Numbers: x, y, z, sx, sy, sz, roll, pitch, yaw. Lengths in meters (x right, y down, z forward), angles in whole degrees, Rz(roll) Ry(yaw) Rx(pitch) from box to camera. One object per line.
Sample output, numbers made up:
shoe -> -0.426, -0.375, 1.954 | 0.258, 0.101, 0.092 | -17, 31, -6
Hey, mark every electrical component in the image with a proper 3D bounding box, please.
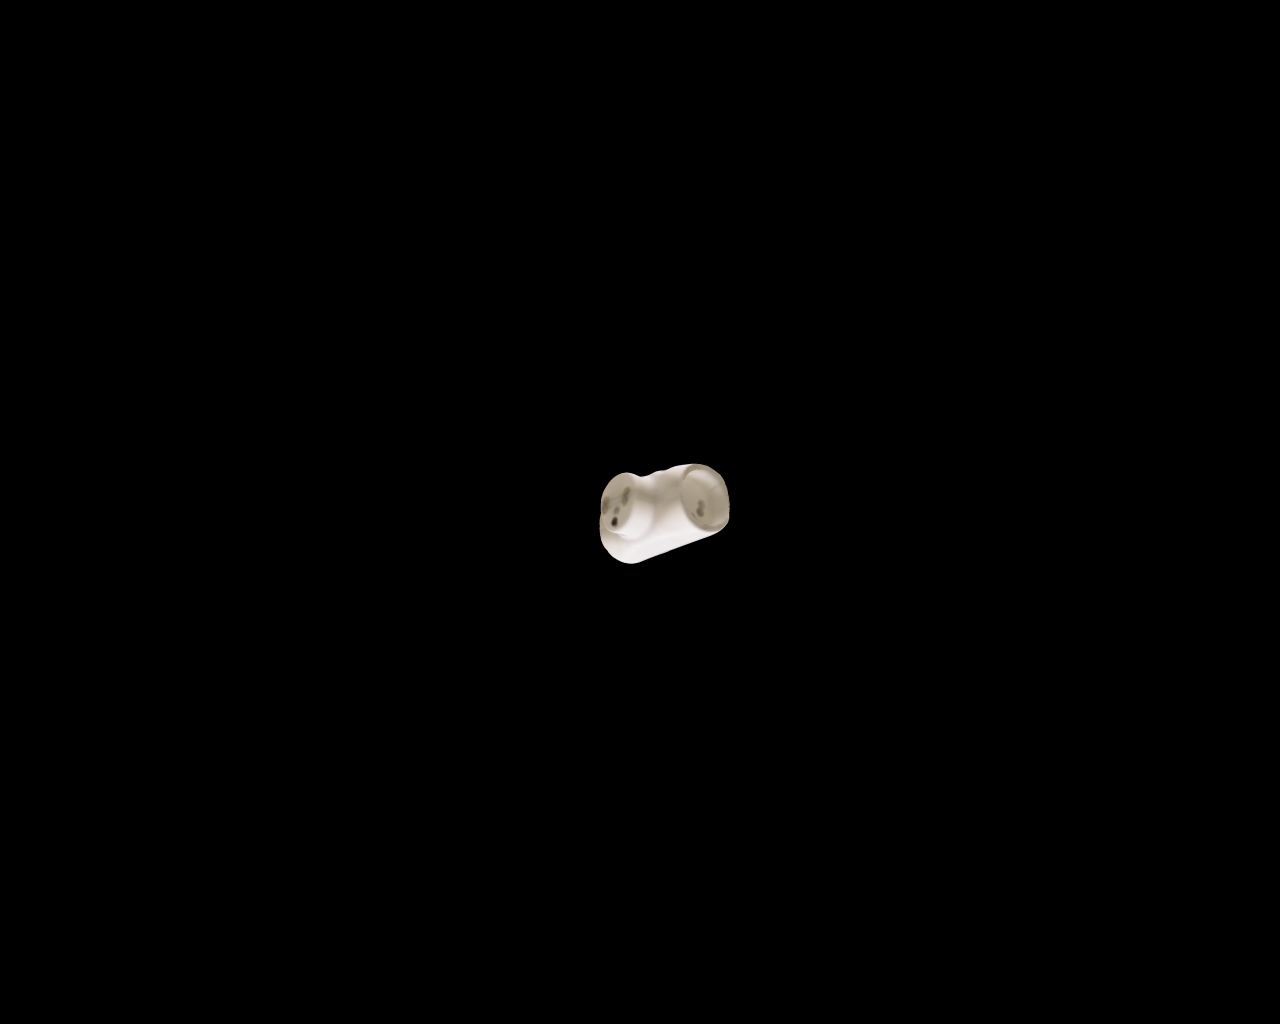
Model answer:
electrical component -> 0.001, -0.003, 0.650 | 0.079, 0.044, 0.077 | 17, -27, -37
